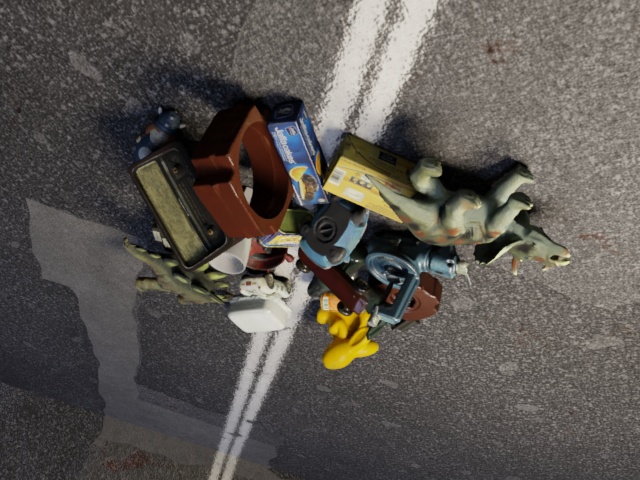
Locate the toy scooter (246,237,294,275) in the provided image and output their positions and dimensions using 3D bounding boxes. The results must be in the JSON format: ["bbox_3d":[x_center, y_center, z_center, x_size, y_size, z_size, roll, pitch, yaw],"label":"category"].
[{"bbox_3d":[-0.138,0.022,1.237,0.135,0.075,0.183,-3,144,27],"label":"toy scooter"}]

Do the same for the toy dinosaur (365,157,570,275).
[{"bbox_3d":[0.237,-0.038,0.926,0.405,0.131,0.192,8,136,-14],"label":"toy dinosaur"}]

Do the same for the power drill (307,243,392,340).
[{"bbox_3d":[0.076,0.125,1.233,0.207,0.086,0.232,52,139,20],"label":"power drill"}]

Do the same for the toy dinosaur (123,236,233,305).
[{"bbox_3d":[-0.341,0.084,1.305,0.199,0.105,0.470,-1,161,29],"label":"toy dinosaur"}]

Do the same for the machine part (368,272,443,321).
[{"bbox_3d":[0.196,0.126,1.260,0.179,0.056,0.179,11,143,8],"label":"machine part"}]

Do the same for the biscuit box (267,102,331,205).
[{"bbox_3d":[-0.032,-0.154,0.988,0.059,0.063,0.202,-2,139,21],"label":"biscuit box"}]

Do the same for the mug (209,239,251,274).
[{"bbox_3d":[-0.193,0.005,1.131,0.110,0.107,0.080,9,143,11],"label":"mug"}]

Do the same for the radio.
[{"bbox_3d":[-0.245,-0.068,1.020,0.131,0.073,0.229,-27,96,19],"label":"radio"}]

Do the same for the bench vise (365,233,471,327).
[{"bbox_3d":[0.175,0.078,1.074,0.224,0.240,0.128,20,149,22],"label":"bench vise"}]

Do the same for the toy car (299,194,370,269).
[{"bbox_3d":[0.041,-0.023,1.090,0.109,0.161,0.103,40,-167,26],"label":"toy car"}]

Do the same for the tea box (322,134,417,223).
[{"bbox_3d":[0.102,-0.111,0.986,0.169,0.068,0.098,23,142,-10],"label":"tea box"}]

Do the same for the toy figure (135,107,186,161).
[{"bbox_3d":[-0.316,-0.195,1.050,0.064,0.058,0.154,9,149,-34],"label":"toy figure"}]

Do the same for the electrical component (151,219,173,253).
[{"bbox_3d":[-0.332,-0.019,1.275,0.134,0.058,0.114,14,141,5],"label":"electrical component"}]

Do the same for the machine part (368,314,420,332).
[{"bbox_3d":[0.179,0.193,1.366,0.139,0.039,0.084,28,146,-17],"label":"machine part"}]

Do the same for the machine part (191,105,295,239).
[{"bbox_3d":[-0.131,-0.119,0.954,0.087,0.201,0.201,-4,139,26],"label":"machine part"}]

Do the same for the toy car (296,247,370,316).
[{"bbox_3d":[0.029,0.076,1.157,0.202,0.053,0.089,43,121,20],"label":"toy car"}]

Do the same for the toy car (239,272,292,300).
[{"bbox_3d":[-0.131,0.117,1.320,0.074,0.056,0.201,-6,166,17],"label":"toy car"}]

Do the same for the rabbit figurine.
[{"bbox_3d":[0.068,0.255,1.376,0.163,0.173,0.121,2,136,25],"label":"rabbit figurine"}]
